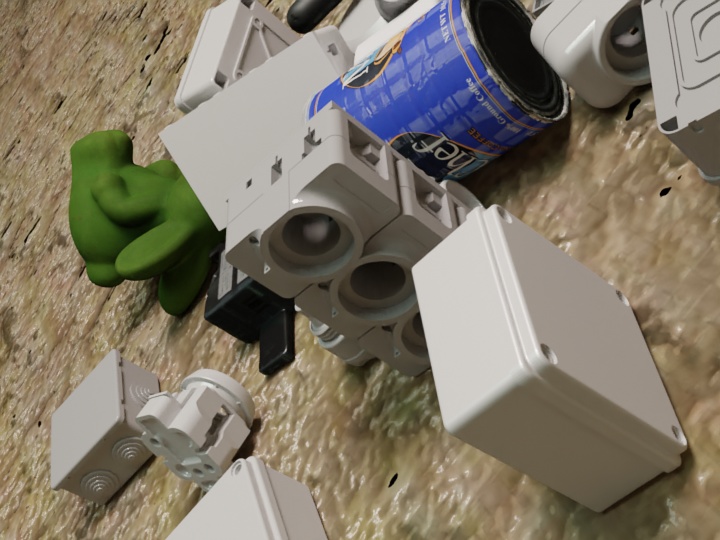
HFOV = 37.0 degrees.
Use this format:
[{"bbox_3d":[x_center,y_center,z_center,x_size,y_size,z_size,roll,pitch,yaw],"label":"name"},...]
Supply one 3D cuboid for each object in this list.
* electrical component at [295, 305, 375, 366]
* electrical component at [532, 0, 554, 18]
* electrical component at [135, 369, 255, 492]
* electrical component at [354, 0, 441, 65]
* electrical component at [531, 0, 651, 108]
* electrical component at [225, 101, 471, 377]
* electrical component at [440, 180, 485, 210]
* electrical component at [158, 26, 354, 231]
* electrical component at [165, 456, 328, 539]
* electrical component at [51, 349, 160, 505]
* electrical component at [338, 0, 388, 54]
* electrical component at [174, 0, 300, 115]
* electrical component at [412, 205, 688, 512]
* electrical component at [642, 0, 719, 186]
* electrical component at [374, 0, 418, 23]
[{"bbox_3d":[-0.015,0.035,0.684,0.035,0.061,0.035,-34,38,32],"label":"electrical component"},{"bbox_3d":[0.128,-0.214,0.714,0.042,0.064,0.081,-24,43,44],"label":"electrical component"},{"bbox_3d":[-0.108,0.106,0.740,0.058,0.078,0.057,-19,28,45],"label":"electrical component"},{"bbox_3d":[0.048,-0.150,0.765,0.096,0.062,0.061,-30,40,36],"label":"electrical component"},{"bbox_3d":[0.154,-0.145,0.625,0.095,0.054,0.059,-45,33,17],"label":"electrical component"},{"bbox_3d":[0.009,-0.009,0.606,0.089,0.150,0.061,-38,35,27],"label":"electrical component"},{"bbox_3d":[0.052,-0.027,0.671,0.046,0.040,0.040,-46,33,26],"label":"electrical component"},{"bbox_3d":[-0.063,-0.109,0.822,0.150,0.089,0.061,-28,8,24],"label":"electrical component"},{"bbox_3d":[-0.070,0.185,0.626,0.108,0.056,0.108,-48,33,13],"label":"electrical component"},{"bbox_3d":[-0.203,0.128,0.865,0.099,0.048,0.099,-46,33,17],"label":"electrical component"},{"bbox_3d":[0.023,-0.190,0.846,0.080,0.051,0.080,-34,38,32],"label":"electrical component"},{"bbox_3d":[-0.090,-0.160,0.918,0.056,0.109,0.108,-19,47,41],"label":"electrical component"},{"bbox_3d":[0.085,0.040,0.499,0.056,0.109,0.108,-42,34,27],"label":"electrical component"},{"bbox_3d":[0.192,-0.105,0.534,0.078,0.057,0.113,-29,41,36],"label":"electrical component"},{"bbox_3d":[0.028,-0.202,0.777,0.040,0.046,0.040,-1,84,12],"label":"electrical component"}]
